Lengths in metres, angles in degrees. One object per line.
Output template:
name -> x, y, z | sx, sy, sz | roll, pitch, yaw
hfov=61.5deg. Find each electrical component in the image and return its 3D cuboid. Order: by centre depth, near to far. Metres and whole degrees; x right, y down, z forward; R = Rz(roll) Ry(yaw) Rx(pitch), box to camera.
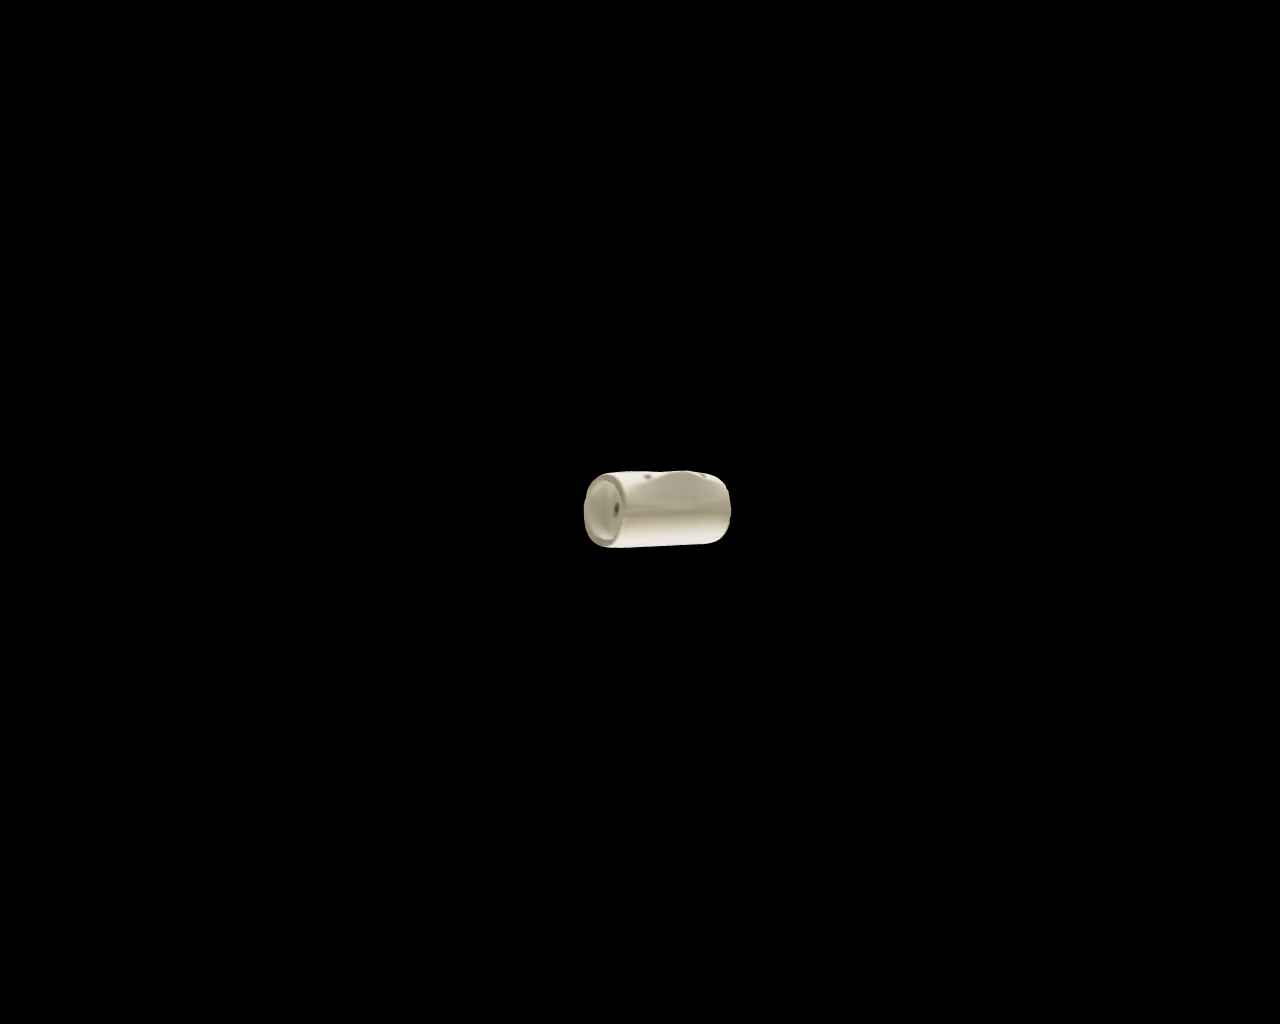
electrical component -> 0.001, -0.003, 0.650 | 0.077, 0.043, 0.079 | -1, 3, -34
